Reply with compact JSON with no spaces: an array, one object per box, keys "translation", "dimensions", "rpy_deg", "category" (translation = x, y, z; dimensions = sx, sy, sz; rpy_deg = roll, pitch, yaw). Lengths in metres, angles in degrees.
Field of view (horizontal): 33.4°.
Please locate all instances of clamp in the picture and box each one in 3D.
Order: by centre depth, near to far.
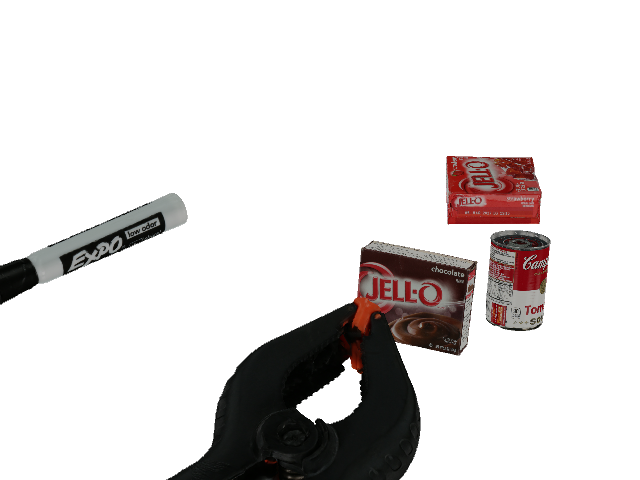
[{"translation":[-0.003,0.090,0.391],"dimensions":[0.120,0.039,0.171],"rpy_deg":[26,50,18],"category":"clamp"}]

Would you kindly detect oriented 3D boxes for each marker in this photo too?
[{"translation":[-0.126,0.004,0.573],"dimensions":[0.120,0.020,0.020],"rpy_deg":[-26,14,-32],"category":"marker"}]

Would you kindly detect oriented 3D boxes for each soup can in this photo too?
[{"translation":[0.228,0.046,1.240],"dimensions":[0.068,0.102,0.068],"rpy_deg":[1,17,-1],"category":"soup can"}]

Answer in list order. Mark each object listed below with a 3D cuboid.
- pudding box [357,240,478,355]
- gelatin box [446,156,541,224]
[{"translation":[0.093,0.055,1.047],"dimensions":[0.114,0.090,0.039],"rpy_deg":[10,20,19],"category":"pudding box"},{"translation":[0.140,-0.043,0.873],"dimensions":[0.073,0.030,0.089],"rpy_deg":[1,24,6],"category":"gelatin box"}]
